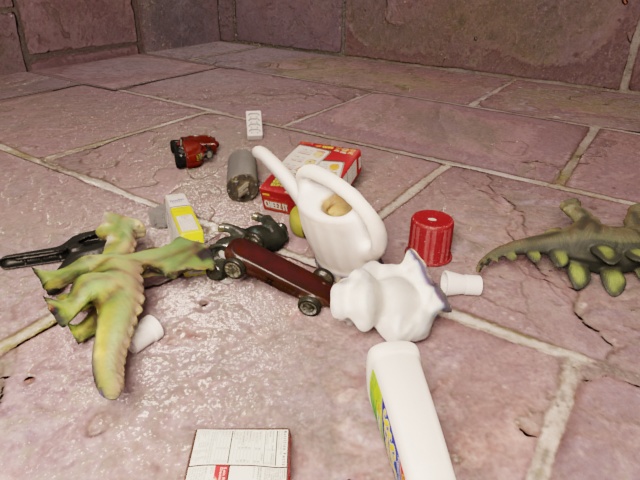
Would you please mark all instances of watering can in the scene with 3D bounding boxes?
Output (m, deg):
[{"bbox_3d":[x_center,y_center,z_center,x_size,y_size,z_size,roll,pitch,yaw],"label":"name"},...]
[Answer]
[{"bbox_3d":[0.003,-0.047,0.925,0.105,0.219,0.352,-34,41,-21],"label":"watering can"}]

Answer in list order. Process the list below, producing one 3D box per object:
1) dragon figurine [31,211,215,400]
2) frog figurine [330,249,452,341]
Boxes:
[{"bbox_3d":[-0.274,0.059,0.776,0.245,0.119,0.415,-30,41,-27],"label":"dragon figurine"},{"bbox_3d":[0.094,0.097,0.775,0.160,0.139,0.121,-19,-14,-11],"label":"frog figurine"}]
